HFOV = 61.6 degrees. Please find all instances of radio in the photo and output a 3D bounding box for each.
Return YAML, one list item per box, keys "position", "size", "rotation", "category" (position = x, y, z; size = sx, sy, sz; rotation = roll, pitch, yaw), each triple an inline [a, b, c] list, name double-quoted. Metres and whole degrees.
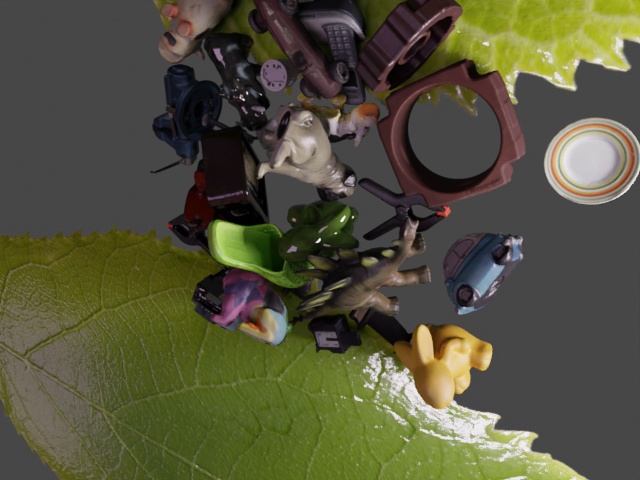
- position: [-0.149, -0.103, 0.984]
  size: [0.073, 0.229, 0.131]
  rotation: [-9, 78, 4]
  category: "radio"

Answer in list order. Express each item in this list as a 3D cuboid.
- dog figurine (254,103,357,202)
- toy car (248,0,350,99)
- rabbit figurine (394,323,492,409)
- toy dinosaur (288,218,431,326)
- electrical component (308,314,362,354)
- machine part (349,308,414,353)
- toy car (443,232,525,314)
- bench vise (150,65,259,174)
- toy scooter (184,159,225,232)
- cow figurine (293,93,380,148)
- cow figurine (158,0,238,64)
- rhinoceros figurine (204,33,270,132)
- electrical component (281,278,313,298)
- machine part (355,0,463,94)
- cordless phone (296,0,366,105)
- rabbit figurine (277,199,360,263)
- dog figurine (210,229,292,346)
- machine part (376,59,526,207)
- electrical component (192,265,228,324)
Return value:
- position: [0.004, -0.145, 0.926]
  size: [0.172, 0.190, 0.121]
  rotation: [-18, 59, 63]
  category: "dog figurine"
- position: [-0.036, -0.309, 0.865]
  size: [0.089, 0.053, 0.202]
  rotation: [-5, 137, 46]
  category: "toy car"
- position: [0.219, 0.224, 0.976]
  size: [0.162, 0.173, 0.122]
  rotation: [44, 129, 0]
  category: "rabbit figurine"
- position: [0.055, 0.081, 0.987]
  size: [0.471, 0.198, 0.105]
  rotation: [121, 148, -57]
  category: "toy dinosaur"
- position: [0.039, 0.198, 1.137]
  size: [0.119, 0.048, 0.074]
  rotation: [-10, 106, 32]
  category: "electrical component"
- position: [0.122, 0.169, 1.082]
  size: [0.139, 0.039, 0.084]
  rotation: [37, 116, 24]
  category: "machine part"
- position: [0.265, 0.043, 0.917]
  size: [0.103, 0.109, 0.161]
  rotation: [41, 117, 29]
  category: "toy car"
- position: [-0.232, -0.220, 1.066]
  size: [0.241, 0.129, 0.223]
  rotation: [27, 124, 21]
  category: "bench vise"
- position: [-0.221, -0.066, 1.077]
  size: [0.075, 0.135, 0.183]
  rotation: [9, 157, 11]
  category: "toy scooter"
- position: [0.030, -0.203, 0.952]
  size: [0.168, 0.068, 0.098]
  rotation: [14, 147, 26]
  category: "cow figurine"
- position: [-0.229, -0.406, 0.993]
  size: [0.195, 0.127, 0.085]
  rotation: [-41, 89, 21]
  category: "cow figurine"
- position: [-0.146, -0.293, 0.989]
  size: [0.073, 0.112, 0.190]
  rotation: [-25, 90, 32]
  category: "rhinoceros figurine"
- position: [-0.049, 0.094, 1.157]
  size: [0.063, 0.021, 0.094]
  rotation: [36, 123, 10]
  category: "electrical component"
- position: [0.130, -0.297, 0.801]
  size: [0.056, 0.179, 0.179]
  rotation: [49, 125, 5]
  category: "machine part"
- position: [0.011, -0.319, 0.918]
  size: [0.147, 0.089, 0.184]
  rotation: [7, 132, 26]
  category: "cordless phone"
- position: [-0.002, -0.003, 0.998]
  size: [0.159, 0.170, 0.121]
  rotation: [-10, 106, 33]
  category: "rabbit figurine"
- position: [-0.126, 0.086, 1.093]
  size: [0.192, 0.108, 0.219]
  rotation: [17, 78, 12]
  category: "dog figurine"
- position: [0.210, -0.169, 0.862]
  size: [0.202, 0.087, 0.200]
  rotation: [-18, 102, 32]
  category: "machine part"
- position: [-0.215, 0.128, 1.196]
  size: [0.115, 0.134, 0.058]
  rotation: [32, 125, 14]
  category: "electrical component"
